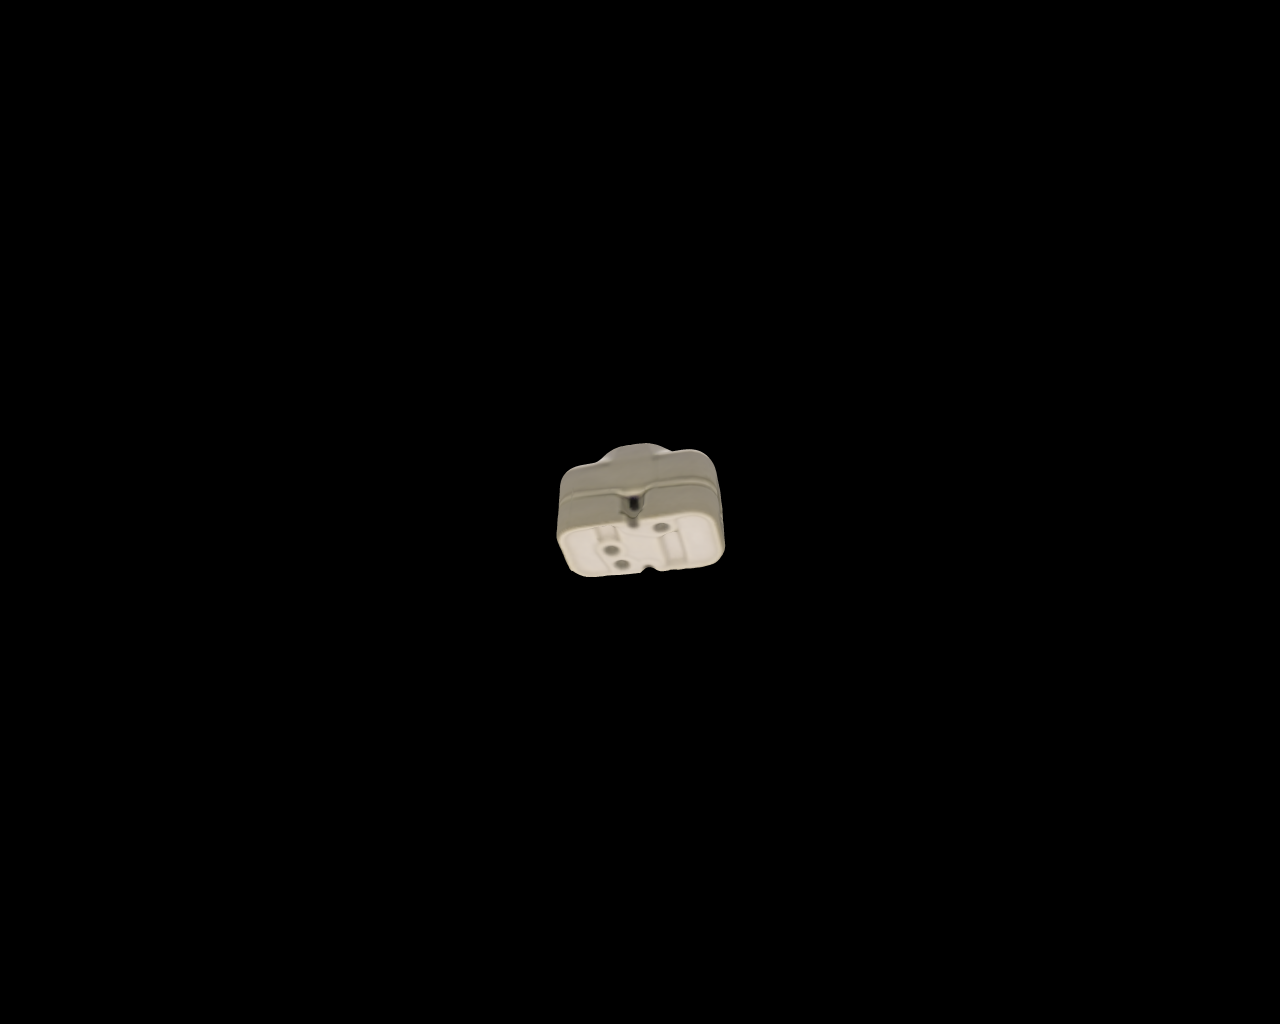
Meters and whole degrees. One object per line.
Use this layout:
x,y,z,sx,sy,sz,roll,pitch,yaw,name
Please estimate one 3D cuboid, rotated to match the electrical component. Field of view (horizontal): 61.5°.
0.001,-0.003,0.650,0.095,0.059,0.053,-7,-39,9,electrical component
